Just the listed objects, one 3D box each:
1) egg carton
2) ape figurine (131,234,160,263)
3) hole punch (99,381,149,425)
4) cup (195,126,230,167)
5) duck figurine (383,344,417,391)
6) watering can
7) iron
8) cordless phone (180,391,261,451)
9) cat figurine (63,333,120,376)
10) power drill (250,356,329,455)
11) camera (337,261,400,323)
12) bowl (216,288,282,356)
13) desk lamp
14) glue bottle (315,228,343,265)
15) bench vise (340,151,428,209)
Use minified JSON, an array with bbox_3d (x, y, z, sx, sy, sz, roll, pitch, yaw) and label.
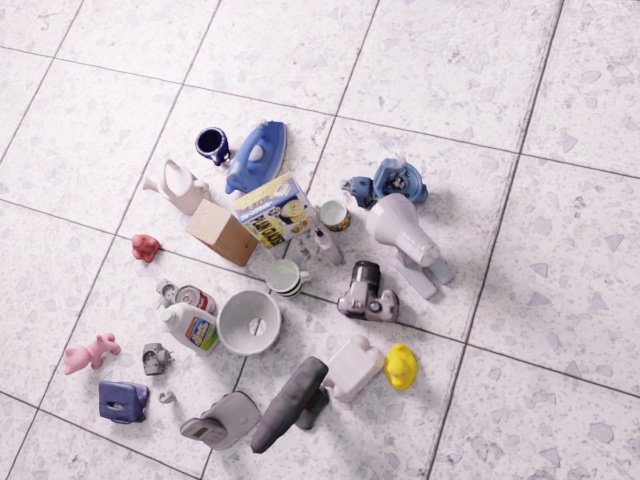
[{"bbox_3d":[0.072,0.298,1.333,0.107,0.069,0.150,42,85,21],"label":"egg carton"},{"bbox_3d":[-0.477,0.013,1.541,0.077,0.092,0.076,-20,69,6],"label":"ape figurine"},{"bbox_3d":[-0.491,0.402,1.417,0.108,0.091,0.101,4,73,14],"label":"hole punch"},{"bbox_3d":[-0.282,-0.242,1.578,0.091,0.095,0.117,-22,69,5],"label":"cup"},{"bbox_3d":[0.180,0.287,1.304,0.077,0.086,0.104,0,72,13],"label":"duck figurine"},{"bbox_3d":[-0.385,-0.144,1.516,0.172,0.194,0.101,-21,69,6],"label":"watering can"},{"bbox_3d":[-0.172,-0.237,1.526,0.118,0.142,0.258,20,78,19],"label":"iron"},{"bbox_3d":[-0.229,0.409,1.304,0.147,0.185,0.094,-42,68,-3],"label":"cordless phone"},{"bbox_3d":[-0.596,0.288,1.464,0.128,0.118,0.067,-43,68,-3],"label":"cat figurine"},{"bbox_3d":[-0.052,0.368,1.264,0.075,0.209,0.230,30,81,20],"label":"power drill"},{"bbox_3d":[0.119,0.121,1.364,0.143,0.101,0.137,6,74,15],"label":"camera"},{"bbox_3d":[-0.166,0.207,1.415,0.167,0.075,0.167,-4,71,12],"label":"bowl"},{"bbox_3d":[0.212,0.012,1.317,0.118,0.214,0.203,-40,68,-2],"label":"desk lamp"},{"bbox_3d":[0.013,0.005,1.387,0.037,0.173,0.078,-33,68,1],"label":"glue bottle"},{"bbox_3d":[0.150,-0.132,1.376,0.207,0.220,0.121,-17,69,7],"label":"bench vise"}]
